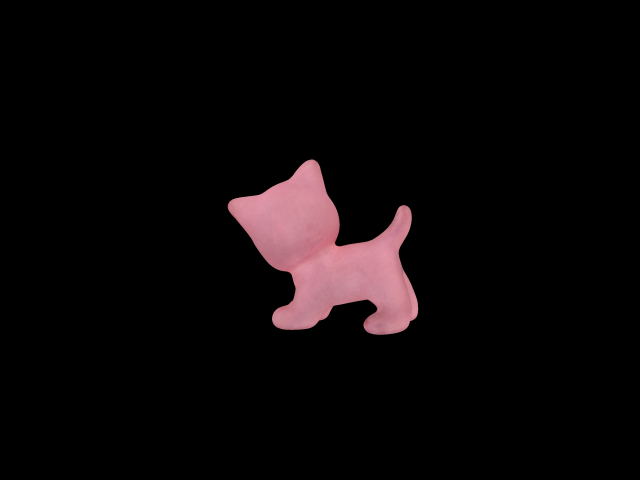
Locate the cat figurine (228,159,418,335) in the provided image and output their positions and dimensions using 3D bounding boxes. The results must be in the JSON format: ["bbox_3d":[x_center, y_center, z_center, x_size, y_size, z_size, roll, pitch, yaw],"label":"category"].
[{"bbox_3d":[0.004,0.001,0.400,0.127,0.118,0.067,0,2,12],"label":"cat figurine"}]
